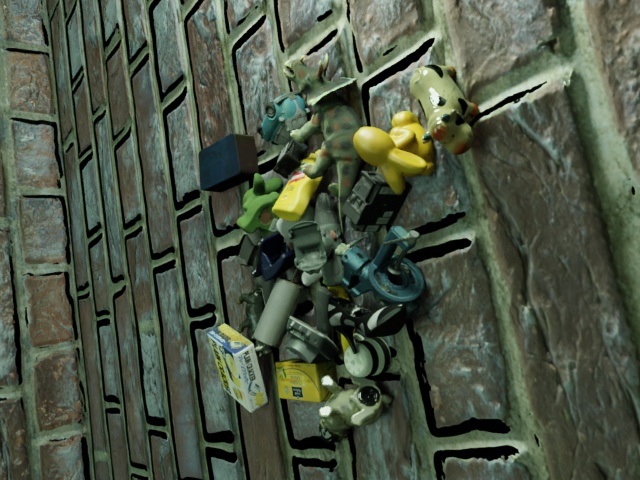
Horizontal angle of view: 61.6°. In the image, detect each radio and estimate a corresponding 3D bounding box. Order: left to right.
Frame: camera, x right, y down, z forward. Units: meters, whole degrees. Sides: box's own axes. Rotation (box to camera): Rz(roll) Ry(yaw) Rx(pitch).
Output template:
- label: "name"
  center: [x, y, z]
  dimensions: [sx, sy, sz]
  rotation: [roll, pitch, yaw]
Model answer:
- label: "radio"
  center: [-0.281, -0.231, 1.620]
  dimensions: [0.230, 0.073, 0.131]
  rotation: [-14, 81, 47]

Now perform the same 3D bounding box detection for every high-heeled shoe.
- label: "high-heeled shoe"
  center: [0.093, 0.140, 1.117]
  dimensions: [0.248, 0.086, 0.145]
  rotation: [-50, 51, 47]

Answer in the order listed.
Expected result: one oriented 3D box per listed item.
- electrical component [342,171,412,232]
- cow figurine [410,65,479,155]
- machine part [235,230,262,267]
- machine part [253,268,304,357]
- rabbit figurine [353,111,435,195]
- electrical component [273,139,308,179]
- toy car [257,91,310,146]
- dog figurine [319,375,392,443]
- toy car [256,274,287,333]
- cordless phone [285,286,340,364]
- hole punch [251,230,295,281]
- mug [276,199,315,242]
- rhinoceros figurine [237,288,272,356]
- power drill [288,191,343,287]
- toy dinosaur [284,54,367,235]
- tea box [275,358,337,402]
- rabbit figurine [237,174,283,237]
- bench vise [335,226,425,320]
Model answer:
- label: "electrical component"
  center: [0.115, -0.077, 1.140]
  dimensions: [0.058, 0.115, 0.134]
  rotation: [50, 125, 38]
- label: "cow figurine"
  center: [0.227, -0.243, 0.995]
  dimensions: [0.085, 0.127, 0.195]
  rotation: [-45, 57, 44]
- label: "machine part"
  center: [-0.202, 0.018, 1.567]
  dimensions: [0.084, 0.039, 0.138]
  rotation: [49, 125, 29]
- label: "machine part"
  center: [-0.106, 0.184, 1.379]
  dimensions: [0.079, 0.079, 0.243]
  rotation: [21, 88, 47]
- label: "rabbit figurine"
  center: [0.140, -0.169, 1.064]
  dimensions: [0.122, 0.173, 0.162]
  rotation: [-44, 55, 36]
- label: "electrical component"
  center: [-0.069, -0.217, 1.346]
  dimensions: [0.075, 0.047, 0.119]
  rotation: [-39, 26, 45]
- label: "toy car"
  center: [-0.087, -0.295, 1.374]
  dimensions: [0.103, 0.109, 0.161]
  rotation: [53, 140, 11]
- label: "dog figurine"
  center: [0.078, 0.404, 1.243]
  dimensions: [0.173, 0.121, 0.190]
  rotation: [7, 139, 15]
- label: "toy car"
  center: [-0.122, 0.160, 1.468]
  dimensions: [0.073, 0.056, 0.201]
  rotation: [-23, 76, 41]
- label: "cordless phone"
  center: [-0.019, 0.192, 1.309]
  dimensions: [0.147, 0.089, 0.184]
  rotation: [21, 114, 49]
- label: "hole punch"
  center: [-0.102, 0.048, 1.391]
  dimensions: [0.092, 0.142, 0.115]
  rotation: [24, 120, 21]
- label: "mug"
  center: [-0.052, -0.062, 1.366]
  dimensions: [0.107, 0.080, 0.110]
  rotation: [-45, 51, 24]
- label: "rhinoceros figurine"
  center: [-0.173, 0.232, 1.523]
  dimensions: [0.112, 0.073, 0.190]
  rotation: [-15, 79, 38]
- label: "power drill"
  center: [-0.003, -0.004, 1.221]
  dimensions: [0.086, 0.207, 0.232]
  rotation: [-13, 87, 12]
- label: "toy dinosaur"
  center: [0.044, -0.231, 1.221]
  dimensions: [0.192, 0.131, 0.405]
  rotation: [-39, 70, 43]
- label: "tea box"
  center: [-0.036, 0.354, 1.367]
  dimensions: [0.170, 0.068, 0.098]
  rotation: [-15, 80, 47]
- label: "rabbit figurine"
  center: [-0.170, -0.102, 1.470]
  dimensions: [0.170, 0.121, 0.159]
  rotation: [45, 121, 56]
- label: "bench vise"
  center: [0.134, 0.047, 1.105]
  dimensions: [0.224, 0.129, 0.240]
  rotation: [51, 146, 25]
